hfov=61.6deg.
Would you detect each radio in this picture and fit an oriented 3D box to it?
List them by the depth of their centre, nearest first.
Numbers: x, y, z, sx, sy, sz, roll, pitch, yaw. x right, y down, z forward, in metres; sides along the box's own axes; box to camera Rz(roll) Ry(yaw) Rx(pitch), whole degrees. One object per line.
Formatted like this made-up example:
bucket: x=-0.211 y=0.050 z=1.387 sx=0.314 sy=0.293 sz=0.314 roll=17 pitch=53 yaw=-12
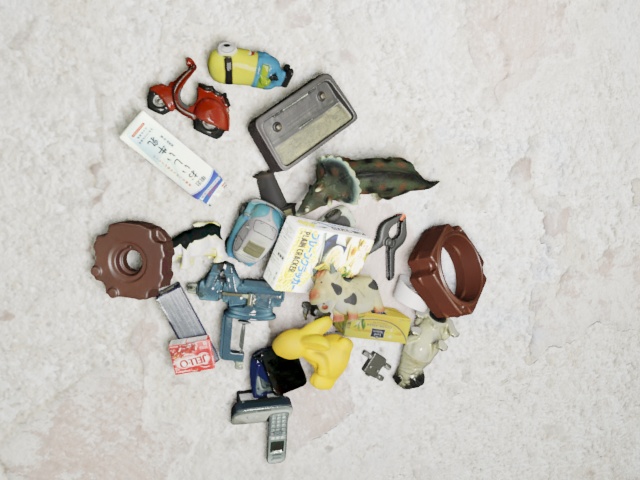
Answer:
radio: x=-0.041 y=-0.264 z=1.206 sx=0.229 sy=0.073 sz=0.131 roll=-39 pitch=107 yaw=-19

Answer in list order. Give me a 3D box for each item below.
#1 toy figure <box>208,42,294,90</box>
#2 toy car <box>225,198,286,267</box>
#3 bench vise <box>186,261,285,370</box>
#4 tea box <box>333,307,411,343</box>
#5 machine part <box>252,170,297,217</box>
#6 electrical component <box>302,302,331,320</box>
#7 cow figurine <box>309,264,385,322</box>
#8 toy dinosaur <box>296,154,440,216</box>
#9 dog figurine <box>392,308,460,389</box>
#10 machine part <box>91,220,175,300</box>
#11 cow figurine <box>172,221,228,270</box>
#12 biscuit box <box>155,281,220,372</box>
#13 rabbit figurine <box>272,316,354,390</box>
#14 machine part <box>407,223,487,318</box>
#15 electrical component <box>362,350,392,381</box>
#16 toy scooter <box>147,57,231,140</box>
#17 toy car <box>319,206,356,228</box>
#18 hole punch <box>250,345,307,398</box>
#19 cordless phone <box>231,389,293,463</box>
toy figure: x=-0.153 y=-0.370 z=1.169 sx=0.180 sy=0.082 sz=0.089 roll=12 pitch=93 yaw=-21
toy car: x=-0.148 y=-0.005 z=1.199 sx=0.109 sy=0.103 sz=0.161 roll=30 pitch=105 yaw=-19
bench vise: x=-0.197 y=0.172 z=1.219 sx=0.224 sy=0.129 sz=0.240 roll=5 pitch=93 yaw=-15
tea box: x=0.127 y=0.203 z=1.334 sx=0.169 sy=0.098 sz=0.068 roll=11 pitch=96 yaw=-20
machine part: x=-0.106 y=-0.097 z=1.248 sx=0.084 sy=0.039 sz=0.138 roll=-25 pitch=107 yaw=-4
electrical component: x=-0.006 y=0.161 z=1.282 sx=0.045 sy=0.102 sz=0.078 roll=6 pitch=100 yaw=-24
cow figurine: x=0.055 y=0.115 z=1.189 sx=0.195 sy=0.085 sz=0.127 roll=-4 pitch=81 yaw=-45
toy dinosaur: x=0.135 y=-0.140 z=1.235 sx=0.405 sy=0.192 sz=0.131 roll=-7 pitch=102 yaw=-15
dog figurine: x=0.265 y=0.282 z=1.406 sx=0.172 sy=0.121 sz=0.190 roll=-32 pitch=150 yaw=-46
machine part: x=-0.394 y=0.043 z=1.133 sx=0.179 sy=0.056 sz=0.179 roll=1 pitch=96 yaw=9
cow figurine: x=-0.296 y=0.014 z=1.187 sx=0.167 sy=0.068 sz=0.098 roll=-11 pitch=101 yaw=-16
biscuit box: x=-0.300 y=0.198 z=1.218 sx=0.063 sy=0.059 sz=0.202 roll=-27 pitch=105 yaw=-12
rabbit figurine: x=-0.020 y=0.252 z=1.228 sx=0.173 sy=0.122 sz=0.162 roll=21 pitch=136 yaw=-17
machine part: x=0.321 y=0.076 z=1.334 sx=0.201 sy=0.087 sz=0.201 roll=51 pitch=50 yaw=-16
electrical component: x=0.139 y=0.325 z=1.395 sx=0.094 sy=0.021 sz=0.063 roll=35 pitch=87 yaw=-20
toy scooter: x=-0.265 y=-0.306 z=1.147 sx=0.184 sy=0.075 sz=0.135 roll=24 pitch=91 yaw=-15
toy car: x=-0.003 y=-0.004 z=1.285 sx=0.202 sy=0.056 sz=0.073 roll=-36 pitch=114 yaw=-8
hole punch: x=-0.108 y=0.308 z=1.273 sx=0.142 sy=0.092 sz=0.116 roll=-6 pitch=72 yaw=-44
cordless phone: x=-0.143 y=0.457 z=1.297 sx=0.147 sy=0.089 sz=0.184 roll=-1 pitch=103 yaw=-18
